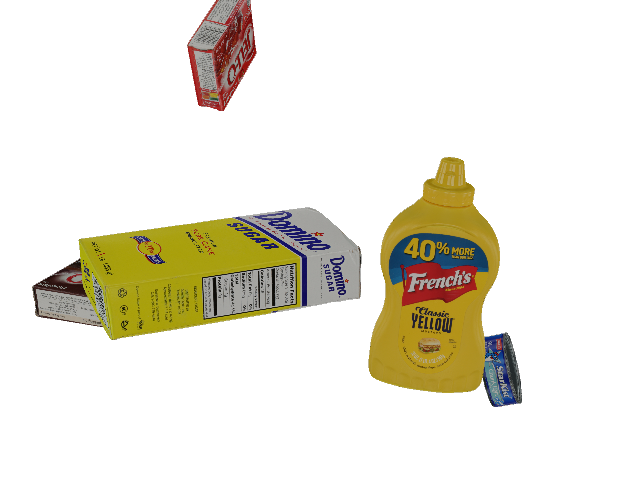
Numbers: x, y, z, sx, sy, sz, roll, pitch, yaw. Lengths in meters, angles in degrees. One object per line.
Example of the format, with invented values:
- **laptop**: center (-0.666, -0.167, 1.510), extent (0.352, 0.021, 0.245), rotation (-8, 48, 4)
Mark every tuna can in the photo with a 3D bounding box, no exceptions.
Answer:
- **tuna can**: center (0.214, 0.154, 1.271), extent (0.034, 0.086, 0.086), rotation (-12, -3, 16)

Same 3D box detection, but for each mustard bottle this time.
- **mustard bottle**: center (0.096, 0.027, 0.870), extent (0.096, 0.192, 0.058), rotation (7, 18, 6)

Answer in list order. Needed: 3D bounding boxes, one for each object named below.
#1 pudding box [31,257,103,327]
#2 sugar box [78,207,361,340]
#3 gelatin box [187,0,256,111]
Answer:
- **pudding box**: center (-0.221, 0.054, 1.090), extent (0.114, 0.039, 0.090), rotation (5, 19, 21)
- **sugar box**: center (-0.070, 0.019, 0.735), extent (0.176, 0.048, 0.093), rotation (-11, 25, -20)
- **gelatin box**: center (-0.089, -0.177, 0.990), extent (0.030, 0.089, 0.073), rotation (14, -38, 14)
